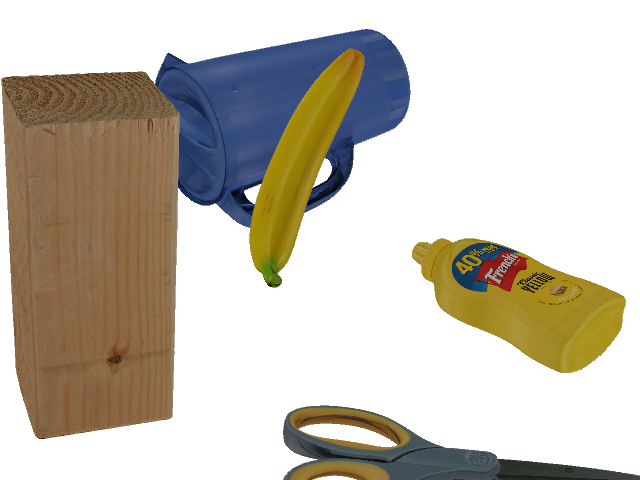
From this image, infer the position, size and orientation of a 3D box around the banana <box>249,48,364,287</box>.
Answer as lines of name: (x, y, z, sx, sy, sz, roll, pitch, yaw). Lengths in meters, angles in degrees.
banana: (-0.014, -0.052, 0.813, 0.037, 0.197, 0.070, 28, -17, -32)

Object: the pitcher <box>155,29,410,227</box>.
pitcher: (-0.028, -0.120, 1.038, 0.242, 0.149, 0.145, -21, 31, -31)

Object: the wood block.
wood block: (-0.143, 0.008, 0.663, 0.090, 0.206, 0.090, -6, 27, -22)

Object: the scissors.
scissors: (0.068, 0.125, 0.541, 0.202, 0.016, 0.096, 11, 28, 20)

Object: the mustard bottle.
mustard bottle: (0.158, 0.044, 0.924, 0.192, 0.058, 0.096, 26, 41, 37)
